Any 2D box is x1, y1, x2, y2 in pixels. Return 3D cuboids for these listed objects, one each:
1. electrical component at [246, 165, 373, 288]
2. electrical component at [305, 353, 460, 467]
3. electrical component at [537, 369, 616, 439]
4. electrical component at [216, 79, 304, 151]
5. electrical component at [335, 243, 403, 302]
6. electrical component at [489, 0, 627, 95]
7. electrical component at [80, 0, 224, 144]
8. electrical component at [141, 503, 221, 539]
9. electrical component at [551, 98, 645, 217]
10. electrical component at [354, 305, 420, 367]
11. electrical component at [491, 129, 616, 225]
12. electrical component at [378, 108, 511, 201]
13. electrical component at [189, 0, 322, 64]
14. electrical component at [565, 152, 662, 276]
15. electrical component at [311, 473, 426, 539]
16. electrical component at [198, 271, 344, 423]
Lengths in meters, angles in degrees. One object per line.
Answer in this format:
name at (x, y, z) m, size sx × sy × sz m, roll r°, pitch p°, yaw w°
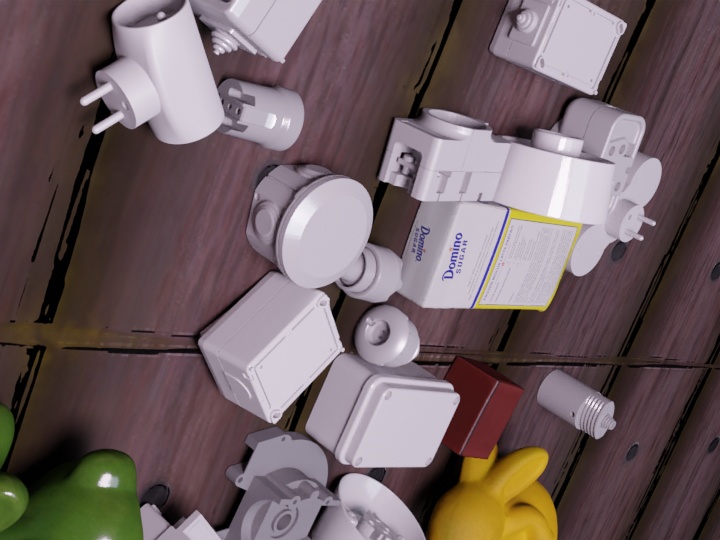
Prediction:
electrical component at (-0.034, -0.032, 0.738) m, size 0.080 × 0.051 × 0.080 m, roll -26°, pitch 131°, yaw -34°
electrical component at (0.021, 0.118, 0.889) m, size 0.113 × 0.057 × 0.078 m, roll 12°, pitch 105°, yaw -50°
electrical component at (0.227, 0.139, 1.103) m, size 0.043 × 0.081 × 0.043 m, roll -26°, pitch 131°, yaw -34°
electrical component at (-0.065, -0.098, 0.674) m, size 0.046 × 0.040 × 0.040 m, roll 8°, pitch 108°, yaw -42°
electrical component at (0.000, 0.000, 0.802) m, size 0.062 × 0.043 × 0.043 m, roll 14°, pitch 103°, yaw -49°
electrical component at (0.146, -0.182, 0.830) m, size 0.096 × 0.061 × 0.061 m, roll 12°, pitch 105°, yaw -42°
electrical component at (-0.121, -0.105, 0.604) m, size 0.079 × 0.043 × 0.077 m, roll -38°, pitch 137°, yaw -25°
electrical component at (-0.132, 0.229, 0.792) m, size 0.079 × 0.063 × 0.121 m, roll -43°, pitch 139°, yaw -19°
electrical component at (0.198, -0.098, 0.935) m, size 0.054 × 0.059 × 0.095 m, roll -1°, pitch 115°, yaw -46°
electrical component at (0.028, 0.058, 0.869) m, size 0.048 × 0.048 × 0.062 m, roll -58°, pitch 148°, yaw 0°
electrical component at (0.153, -0.080, 0.865) m, size 0.108 × 0.108 × 0.060 m, roll 0°, pitch 108°, yaw -47°
electrical component at (0.065, -0.087, 0.809) m, size 0.089 × 0.050 × 0.055 m, roll -4°, pitch 117°, yaw -46°
electrical component at (-0.062, -0.168, 0.612) m, size 0.096 × 0.062 × 0.061 m, roll -57°, pitch 141°, yaw -2°
electrical component at (0.238, -0.049, 0.998) m, size 0.138 × 0.074 × 0.052 m, roll -48°, pitch 140°, yaw -13°
electrical component at (0.009, 0.228, 0.920) m, size 0.064 × 0.099 × 0.099 m, roll -55°, pitch 142°, yaw 6°
electrical component at (-0.060, 0.048, 0.760) m, size 0.096 × 0.061 × 0.061 m, roll -45°, pitch 140°, yaw -28°
